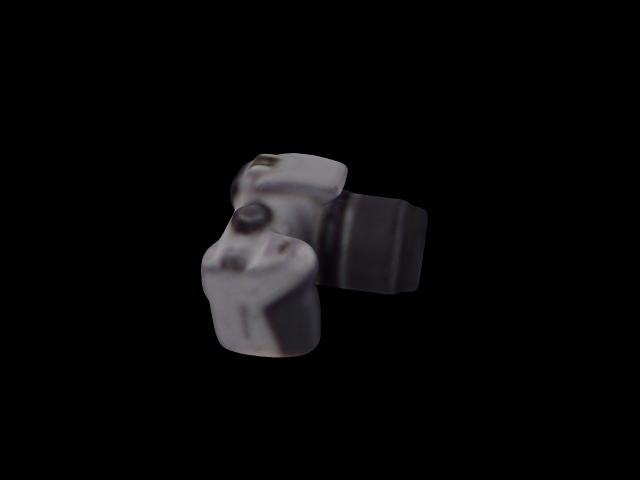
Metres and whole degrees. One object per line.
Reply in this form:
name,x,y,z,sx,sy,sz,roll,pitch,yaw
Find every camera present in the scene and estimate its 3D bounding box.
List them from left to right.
camera,0.004,0.001,0.400,0.136,0.101,0.143,7,39,9
